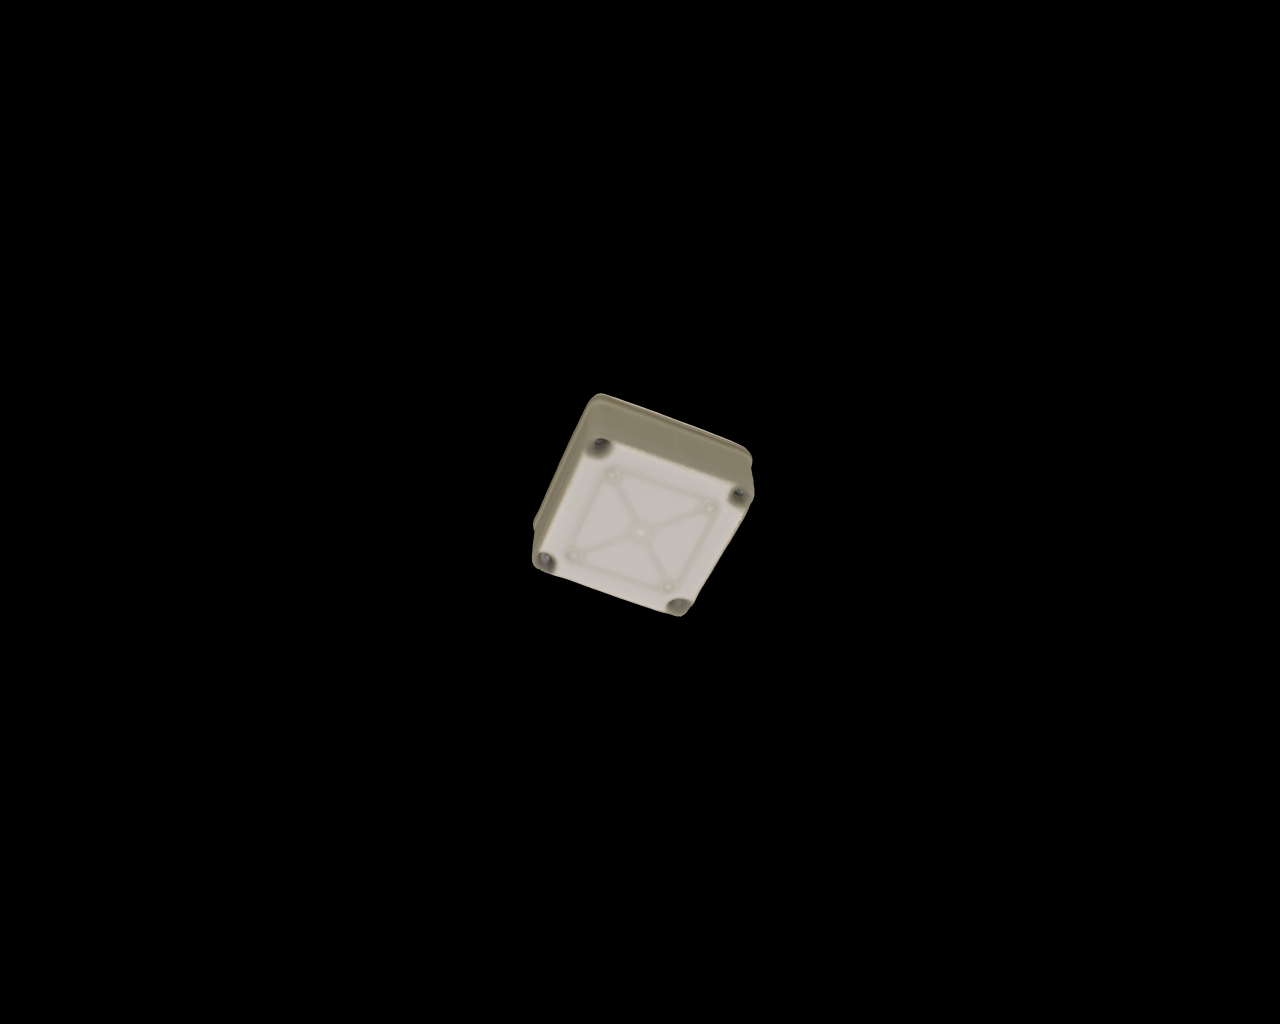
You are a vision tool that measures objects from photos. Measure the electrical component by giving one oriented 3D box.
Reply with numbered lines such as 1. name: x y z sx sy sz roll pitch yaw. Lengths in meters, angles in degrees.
1. electrical component: 0.001 -0.003 0.650 0.109 0.108 0.056 20 31 -13
